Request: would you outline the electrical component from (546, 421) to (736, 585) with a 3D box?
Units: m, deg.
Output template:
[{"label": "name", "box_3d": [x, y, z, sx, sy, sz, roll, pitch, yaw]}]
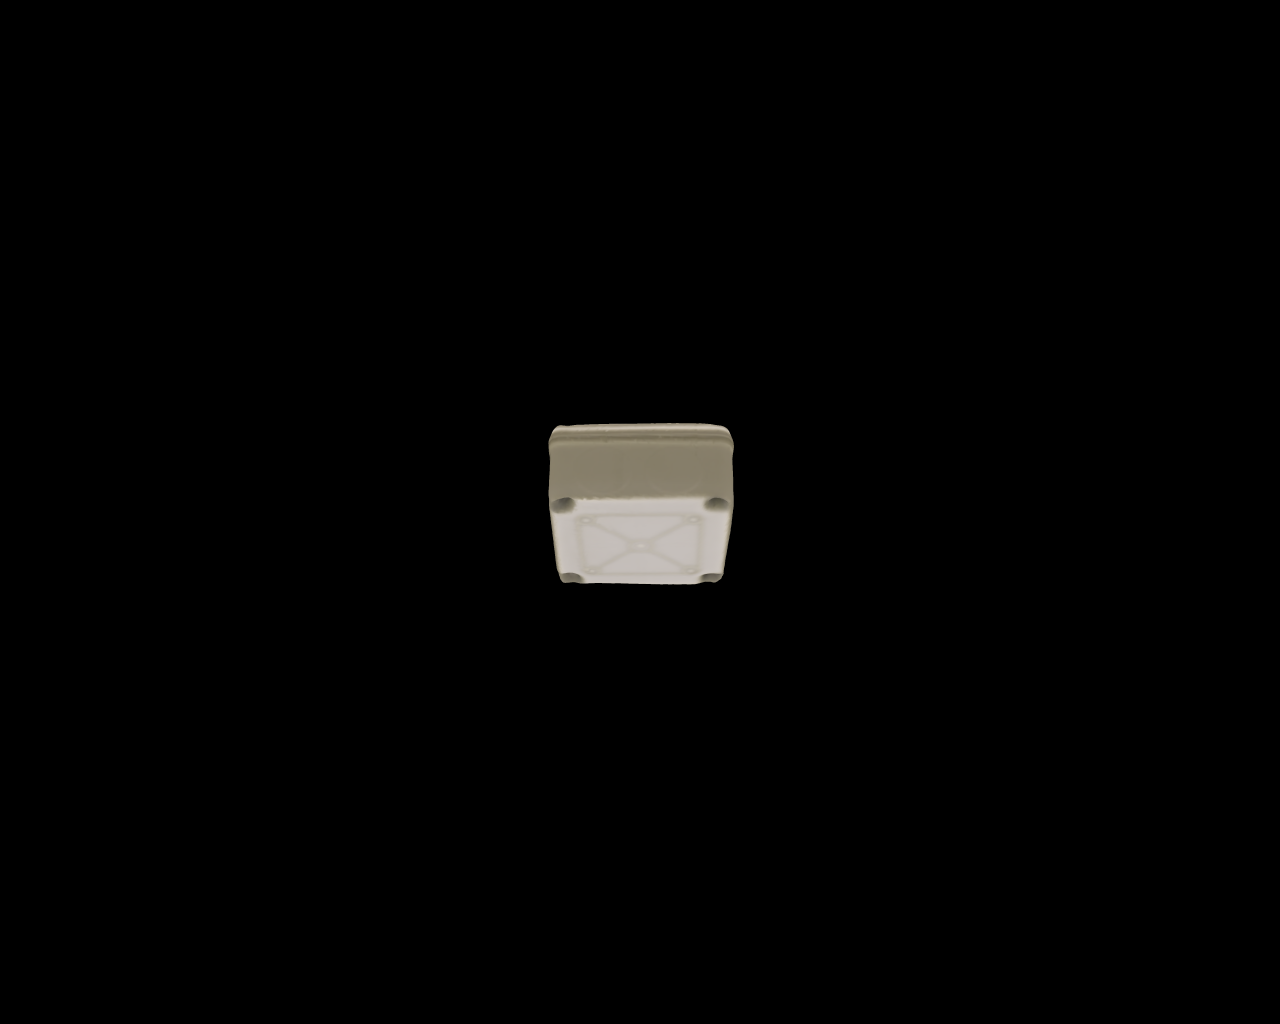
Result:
[{"label": "electrical component", "box_3d": [0.001, -0.003, 0.650, 0.109, 0.056, 0.108, 0, -32, 0]}]
